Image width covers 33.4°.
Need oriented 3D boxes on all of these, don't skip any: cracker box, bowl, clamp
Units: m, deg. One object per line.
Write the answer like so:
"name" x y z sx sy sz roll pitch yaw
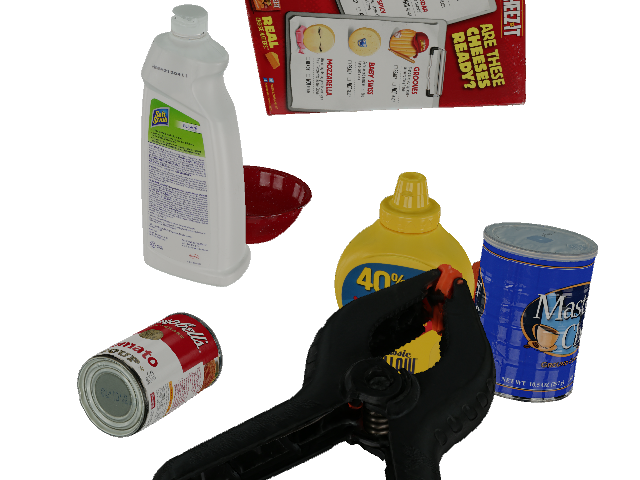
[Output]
"cracker box" 0.052 -0.186 0.840 0.214 0.164 0.072 -2 42 10
"bowl" -0.093 -0.039 1.317 0.162 0.055 0.162 4 25 -2
"clamp" 0.029 0.075 0.424 0.120 0.039 0.171 30 51 21

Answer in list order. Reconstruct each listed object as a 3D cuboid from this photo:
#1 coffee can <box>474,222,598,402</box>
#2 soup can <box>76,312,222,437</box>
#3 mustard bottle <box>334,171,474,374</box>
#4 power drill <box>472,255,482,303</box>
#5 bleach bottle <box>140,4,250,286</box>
"coffee can" 0.192 0.064 0.983 0.103 0.140 0.103 6 16 -2
"soup can" -0.133 0.104 0.837 0.069 0.068 0.102 0 15 30
"mustard bottle" 0.058 0.044 0.746 0.096 0.192 0.058 9 25 15
"power drill" 0.117 0.075 1.203 0.187 0.057 0.184 -3 28 -2
"bleach bottle" -0.110 -0.084 0.951 0.103 0.251 0.068 14 34 14
